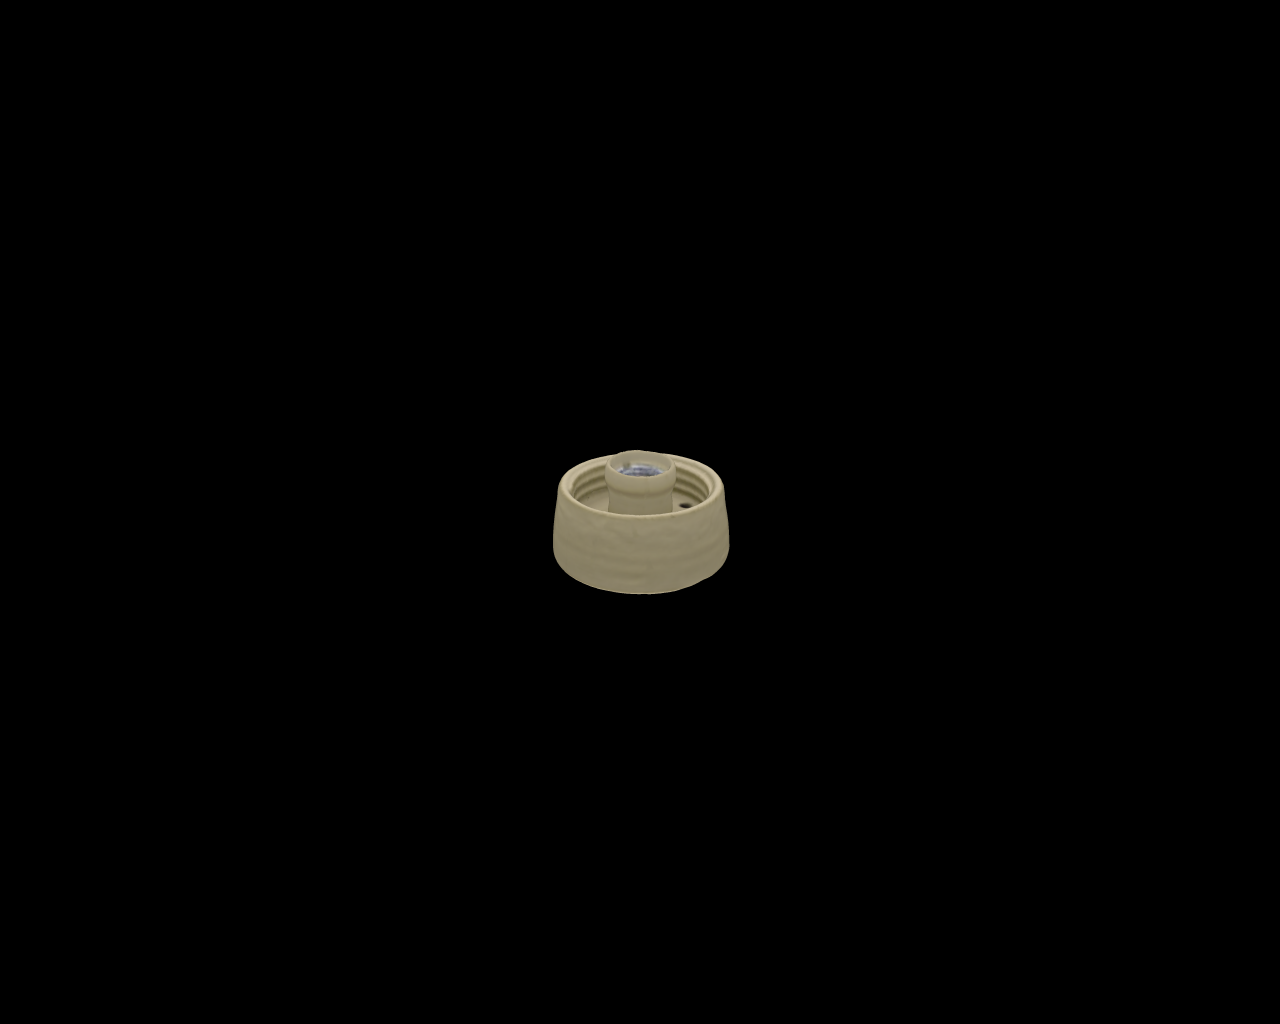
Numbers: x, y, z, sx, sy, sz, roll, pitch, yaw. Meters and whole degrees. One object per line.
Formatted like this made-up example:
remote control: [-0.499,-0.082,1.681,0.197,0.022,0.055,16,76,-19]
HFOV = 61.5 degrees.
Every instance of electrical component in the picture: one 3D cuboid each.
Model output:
electrical component: [0.001,-0.003,0.650,0.108,0.060,0.108,0,26,0]
